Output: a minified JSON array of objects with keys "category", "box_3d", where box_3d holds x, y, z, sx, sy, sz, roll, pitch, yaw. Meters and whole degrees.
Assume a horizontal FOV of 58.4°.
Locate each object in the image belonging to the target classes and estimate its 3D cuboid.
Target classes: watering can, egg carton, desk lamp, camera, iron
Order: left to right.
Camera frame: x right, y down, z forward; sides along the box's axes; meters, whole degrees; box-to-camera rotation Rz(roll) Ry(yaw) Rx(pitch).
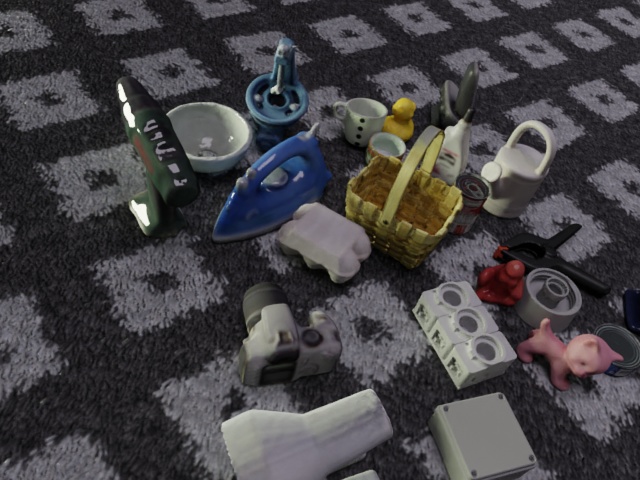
[{"category":"iron","box_3d":[-0.084,-0.104,0.986,0.118,0.141,0.259,37,51,18]},{"category":"camera","box_3d":[-0.051,0.124,0.825,0.143,0.101,0.136,-6,52,-18]},{"category":"desk lamp","box_3d":[-0.010,0.251,0.650,0.204,0.213,0.117,-13,54,-23]},{"category":"egg carton","box_3d":[0.009,0.003,0.965,0.150,0.069,0.107,28,49,11]},{"category":"watering can","box_3d":[0.379,-0.137,1.093,0.100,0.194,0.173,34,51,16]}]

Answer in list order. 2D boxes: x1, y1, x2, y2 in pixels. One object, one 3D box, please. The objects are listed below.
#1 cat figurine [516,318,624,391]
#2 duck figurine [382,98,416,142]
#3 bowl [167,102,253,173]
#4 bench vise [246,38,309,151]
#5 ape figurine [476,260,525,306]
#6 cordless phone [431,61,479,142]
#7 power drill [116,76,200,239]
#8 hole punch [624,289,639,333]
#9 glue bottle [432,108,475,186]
[{"category":"cat figurine","box_3d":[0.388,0.169,0.883,0.127,0.118,0.067,38,52,19]},{"category":"duck figurine","box_3d":[0.168,-0.260,1.220,0.077,0.086,0.105,37,52,18]},{"category":"bowl","box_3d":[-0.211,-0.178,1.063,0.167,0.075,0.167,7,49,-8]},{"category":"bench vise","box_3d":[-0.084,-0.311,1.112,0.122,0.220,0.207,-1,50,-14]},{"category":"ape figurine","box_3d":[0.314,0.068,0.969,0.076,0.092,0.077,-24,59,-30]},{"category":"cordless phone","box_3d":[0.309,-0.315,1.236,0.094,0.185,0.147,9,48,-6]},{"category":"power drill","box_3d":[-0.262,-0.114,0.905,0.076,0.208,0.229,-22,58,-29]},{"category":"hole punch","box_3d":[0.603,0.113,1.002,0.101,0.091,0.109,19,48,3]},{"category":"glue bottle","box_3d":[0.265,-0.188,1.123,0.078,0.173,0.037,26,49,9]}]
